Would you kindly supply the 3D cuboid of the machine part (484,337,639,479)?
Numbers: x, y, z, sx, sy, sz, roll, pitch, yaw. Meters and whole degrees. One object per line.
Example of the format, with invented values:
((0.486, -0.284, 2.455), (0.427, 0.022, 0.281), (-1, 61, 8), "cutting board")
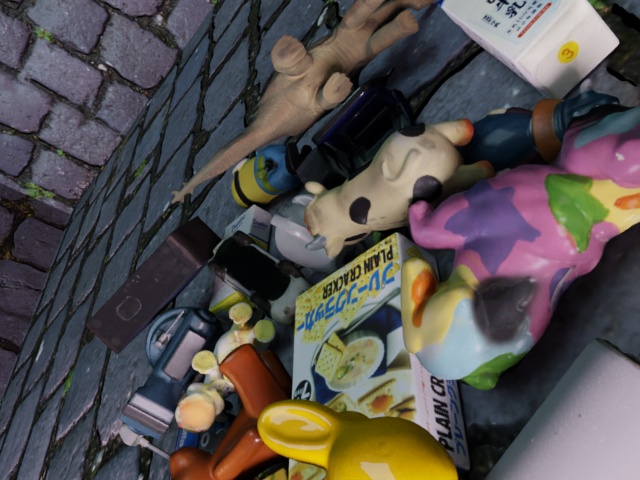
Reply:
((0.149, 0.147, 0.321), (0.243, 0.079, 0.079), (-56, 30, 8), "machine part")

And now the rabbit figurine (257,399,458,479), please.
((0.020, 0.181, 0.359), (0.173, 0.122, 0.162), (-54, 33, 19), "rabbit figurine")

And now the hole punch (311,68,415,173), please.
((0.065, -0.147, 0.707), (0.142, 0.092, 0.116), (-46, 4, 30), "hole punch")

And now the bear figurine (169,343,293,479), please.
((-0.104, 0.221, 0.573), (0.196, 0.120, 0.132), (-38, 69, 3), "bear figurine")

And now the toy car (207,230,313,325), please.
((-0.087, 0.048, 0.744), (0.073, 0.056, 0.202), (-51, 44, -11), "toy car")

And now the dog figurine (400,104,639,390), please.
((0.171, 0.002, 0.384), (0.219, 0.108, 0.191), (-24, 46, 43), "dog figurine")

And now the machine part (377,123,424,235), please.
((0.098, -0.070, 0.621), (0.139, 0.039, 0.084), (-56, 36, 6), "machine part")

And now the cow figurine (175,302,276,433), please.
((-0.123, 0.170, 0.679), (0.167, 0.068, 0.098), (-55, -10, -32), "cow figurine")

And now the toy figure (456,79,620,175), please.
((0.191, -0.095, 0.480), (0.155, 0.064, 0.058), (-10, 20, 49), "toy figure")

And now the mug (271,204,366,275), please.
((-0.001, -0.002, 0.656), (0.107, 0.109, 0.081), (26, 84, 48), "mug")

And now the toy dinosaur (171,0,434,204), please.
((-0.019, -0.207, 0.742), (0.471, 0.105, 0.198), (-39, 4, -14), "toy dinosaur")

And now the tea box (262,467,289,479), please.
((-0.038, 0.300, 0.456), (0.098, 0.068, 0.170), (-31, 36, 0), "tea box")

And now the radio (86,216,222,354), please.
((-0.264, 0.072, 0.866), (0.229, 0.073, 0.131), (-46, 5, 14), "radio")

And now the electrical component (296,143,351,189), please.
((0.009, -0.089, 0.735), (0.047, 0.074, 0.119), (-50, 36, 17), "electrical component")

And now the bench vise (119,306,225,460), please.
((-0.216, 0.190, 0.813), (0.241, 0.129, 0.223), (-128, 59, -80), "bench vise")

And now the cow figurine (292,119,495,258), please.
((0.057, -0.042, 0.530), (0.195, 0.127, 0.085), (-38, 63, 58), "cow figurine")

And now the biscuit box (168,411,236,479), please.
((-0.149, 0.311, 0.654), (0.063, 0.059, 0.203), (-34, 39, 39), "biscuit box")

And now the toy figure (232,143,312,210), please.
((-0.086, -0.105, 0.889), (0.180, 0.082, 0.089), (-11, 58, 50), "toy figure")
